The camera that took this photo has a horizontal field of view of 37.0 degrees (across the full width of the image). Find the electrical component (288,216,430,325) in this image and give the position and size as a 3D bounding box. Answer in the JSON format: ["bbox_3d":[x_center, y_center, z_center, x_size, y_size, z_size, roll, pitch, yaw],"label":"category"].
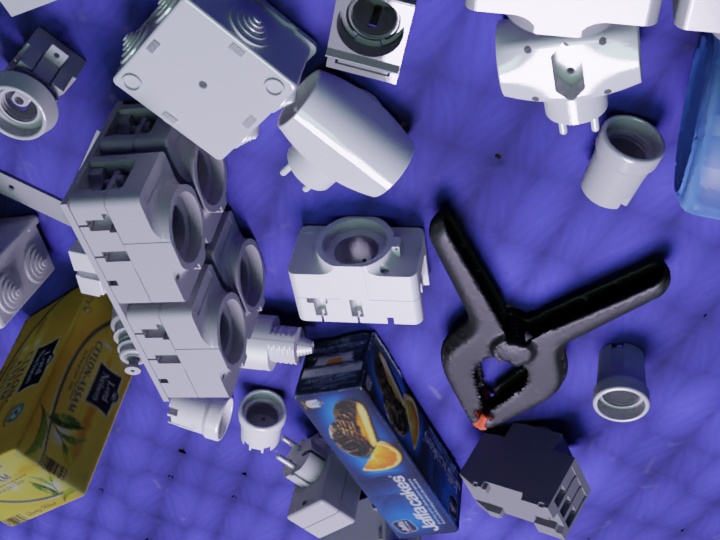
[{"bbox_3d":[0.000,0.000,0.753,0.089,0.050,0.055,1,135,12],"label":"electrical component"}]

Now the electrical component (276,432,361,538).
[{"bbox_3d":[-0.040,0.167,0.907,0.076,0.083,0.047,37,131,-23],"label":"electrical component"}]

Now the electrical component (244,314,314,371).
[{"bbox_3d":[-0.076,0.056,0.833,0.081,0.043,0.043,5,135,8],"label":"electrical component"}]

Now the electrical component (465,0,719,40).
[{"bbox_3d":[0.149,-0.162,0.514,0.186,0.105,0.060,7,136,7],"label":"electrical component"}]

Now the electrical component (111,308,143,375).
[{"bbox_3d":[-0.171,0.043,0.824,0.040,0.078,0.040,-2,145,-1],"label":"electrical component"}]

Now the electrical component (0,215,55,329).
[{"bbox_3d":[-0.287,0.005,0.795,0.100,0.099,0.048,-5,120,19],"label":"electrical component"}]

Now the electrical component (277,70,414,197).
[{"bbox_3d":[-0.020,-0.077,0.685,0.077,0.044,0.079,35,132,-21],"label":"electrical component"}]

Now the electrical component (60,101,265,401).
[{"bbox_3d":[-0.122,-0.010,0.733,0.060,0.105,0.186,-2,134,16],"label":"electrical component"}]

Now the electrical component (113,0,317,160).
[{"bbox_3d":[-0.089,-0.125,0.651,0.100,0.048,0.100,36,131,-21],"label":"electrical component"}]

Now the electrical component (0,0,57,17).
[{"bbox_3d":[-0.183,-0.238,0.552,0.105,0.060,0.186,-12,130,24],"label":"electrical component"}]

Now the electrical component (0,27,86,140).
[{"bbox_3d":[-0.210,-0.116,0.685,0.048,0.055,0.066,37,131,-22],"label":"electrical component"}]

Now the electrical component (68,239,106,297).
[{"bbox_3d":[-0.178,-0.005,0.796,0.055,0.048,0.066,11,136,14],"label":"electrical component"}]

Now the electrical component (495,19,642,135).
[{"bbox_3d":[0.122,-0.110,0.617,0.077,0.043,0.079,-3,133,17],"label":"electrical component"}]

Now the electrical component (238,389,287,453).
[{"bbox_3d":[-0.084,0.129,0.913,0.040,0.040,0.046,13,142,1],"label":"electrical component"}]

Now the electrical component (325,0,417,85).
[{"bbox_3d":[0.011,-0.148,0.593,0.042,0.063,0.081,16,135,0],"label":"electrical component"}]

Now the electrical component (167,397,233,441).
[{"bbox_3d":[-0.136,0.120,0.917,0.046,0.040,0.040,15,136,8],"label":"electrical component"}]

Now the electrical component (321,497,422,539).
[{"bbox_3d":[0.008,0.256,0.975,0.100,0.099,0.048,-29,135,35],"label":"electrical component"}]

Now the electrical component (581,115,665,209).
[{"bbox_3d":[0.159,-0.065,0.658,0.040,0.040,0.046,15,141,-1],"label":"electrical component"}]

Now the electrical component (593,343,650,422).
[{"bbox_3d":[0.192,0.082,0.791,0.040,0.046,0.040,7,136,7],"label":"electrical component"}]
